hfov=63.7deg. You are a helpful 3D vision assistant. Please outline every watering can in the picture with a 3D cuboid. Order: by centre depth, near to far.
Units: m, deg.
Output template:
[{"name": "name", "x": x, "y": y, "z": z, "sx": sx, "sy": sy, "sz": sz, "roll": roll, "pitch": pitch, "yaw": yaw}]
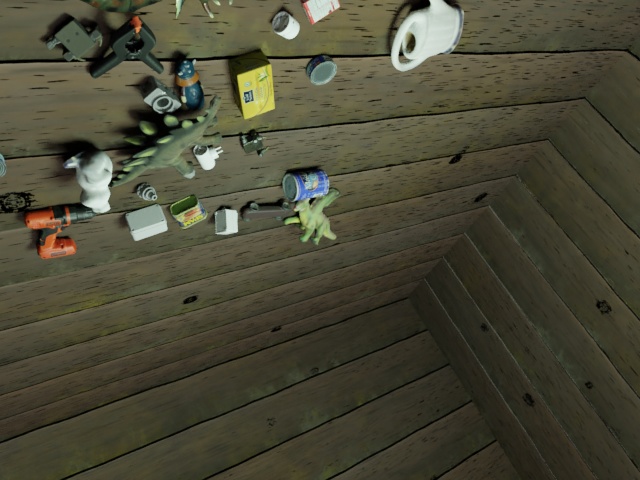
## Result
[{"name": "watering can", "x": 0.325, "y": -0.637, "z": 1.490, "sx": 0.226, "sy": 0.106, "sz": 0.339, "roll": -19, "pitch": -28, "yaw": -25}]

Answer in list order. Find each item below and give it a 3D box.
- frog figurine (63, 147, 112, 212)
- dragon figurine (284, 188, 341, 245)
[{"name": "frog figurine", "x": -0.578, "y": -0.154, "z": 1.331, "sx": 0.136, "sy": 0.157, "sz": 0.125, "roll": -10, "pitch": 29, "yaw": 46}, {"name": "dragon figurine", "x": 0.007, "y": -0.108, "z": 2.142, "sx": 0.409, "sy": 0.239, "sz": 0.124, "roll": 7, "pitch": 38, "yaw": -54}]
